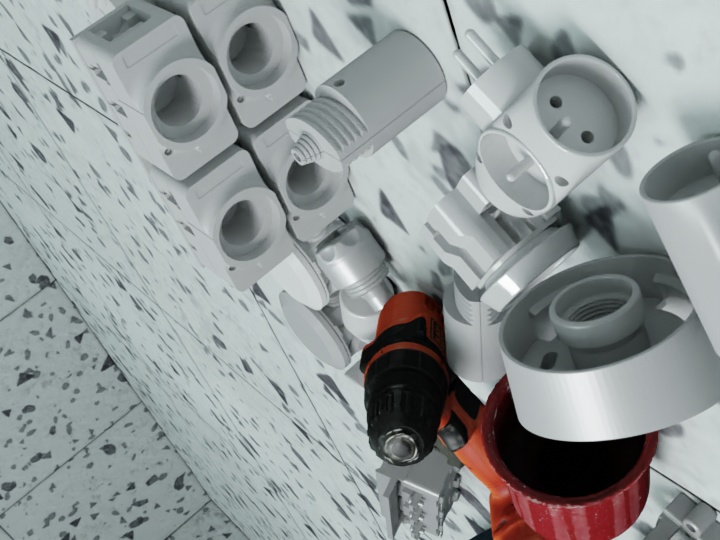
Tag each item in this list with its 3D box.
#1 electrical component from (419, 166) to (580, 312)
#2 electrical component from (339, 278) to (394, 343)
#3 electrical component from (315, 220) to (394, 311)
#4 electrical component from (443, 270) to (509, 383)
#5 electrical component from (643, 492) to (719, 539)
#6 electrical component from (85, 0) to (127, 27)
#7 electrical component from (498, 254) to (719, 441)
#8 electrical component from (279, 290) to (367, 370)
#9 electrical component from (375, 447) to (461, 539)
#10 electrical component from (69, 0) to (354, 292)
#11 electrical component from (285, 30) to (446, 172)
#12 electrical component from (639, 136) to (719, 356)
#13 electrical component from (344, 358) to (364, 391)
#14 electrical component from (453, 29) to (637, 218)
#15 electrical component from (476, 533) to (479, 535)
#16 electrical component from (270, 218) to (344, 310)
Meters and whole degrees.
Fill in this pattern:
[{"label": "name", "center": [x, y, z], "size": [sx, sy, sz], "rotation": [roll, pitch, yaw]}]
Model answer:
[{"label": "electrical component", "center": [0.070, -0.017, 0.529], "size": [0.057, 0.058, 0.078], "rotation": [50, 162, 10]}, {"label": "electrical component", "center": [0.006, 0.033, 0.807], "size": [0.040, 0.040, 0.078], "rotation": [42, 160, 24]}, {"label": "electrical component", "center": [0.000, 0.000, 0.753], "size": [0.062, 0.043, 0.043], "rotation": [54, 162, -14]}, {"label": "electrical component", "center": [0.070, 0.023, 0.626], "size": [0.043, 0.043, 0.081], "rotation": [37, 150, 36]}, {"label": "electrical component", "center": [0.182, 0.169, 0.630], "size": [0.048, 0.055, 0.066], "rotation": [41, 160, 27]}, {"label": "electrical component", "center": [-0.148, -0.169, 0.742], "size": [0.078, 0.063, 0.121], "rotation": [50, 162, 2]}, {"label": "electrical component", "center": [0.112, 0.038, 0.476], "size": [0.099, 0.099, 0.064], "rotation": [21, 140, 57]}, {"label": "electrical component", "center": [-0.024, 0.037, 0.871], "size": [0.080, 0.051, 0.080], "rotation": [44, 161, 19]}, {"label": "electrical component", "center": [0.054, 0.197, 0.976], "size": [0.063, 0.078, 0.121], "rotation": [21, 153, 16]}, {"label": "electrical component", "center": [-0.082, -0.088, 0.673], "size": [0.060, 0.105, 0.186], "rotation": [32, 155, 45]}, {"label": "electrical component", "center": [-0.001, -0.079, 0.536], "size": [0.043, 0.081, 0.043], "rotation": [44, 161, 19]}, {"label": "electrical component", "center": [0.148, -0.005, 0.387], "size": [0.077, 0.043, 0.079], "rotation": [58, 161, -22]}, {"label": "electrical component", "center": [0.025, 0.064, 0.781], "size": [0.044, 0.065, 0.044], "rotation": [37, 176, 3]}, {"label": "electrical component", "center": [0.068, -0.067, 0.453], "size": [0.079, 0.044, 0.077], "rotation": [49, 162, 4]}, {"label": "electrical component", "center": [0.125, 0.277, 0.983], "size": [0.059, 0.054, 0.095], "rotation": [53, 162, -7]}, {"label": "electrical component", "center": [-0.040, -0.014, 0.808], "size": [0.080, 0.051, 0.080], "rotation": [44, 161, 19]}]
